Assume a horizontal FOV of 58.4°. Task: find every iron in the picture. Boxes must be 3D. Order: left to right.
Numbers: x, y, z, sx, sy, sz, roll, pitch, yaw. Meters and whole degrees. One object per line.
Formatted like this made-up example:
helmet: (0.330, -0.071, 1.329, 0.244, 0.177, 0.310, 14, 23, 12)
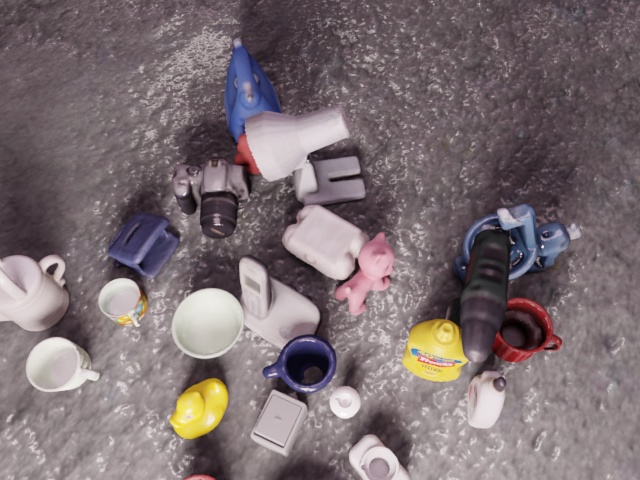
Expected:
iron: (-0.153, -0.330, 1.182, 0.118, 0.141, 0.258, -14, 63, -4)

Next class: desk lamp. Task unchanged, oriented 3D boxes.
desk lamp: (-0.022, -0.158, 1.047, 0.203, 0.214, 0.118, -10, 63, -2)

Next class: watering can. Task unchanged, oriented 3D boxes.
watering can: (-0.514, 0.082, 0.956, 0.100, 0.194, 0.173, 24, 66, 14)

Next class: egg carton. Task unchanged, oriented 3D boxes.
egg carton: (0.010, 0.004, 1.044, 0.150, 0.069, 0.107, 30, 68, 17)

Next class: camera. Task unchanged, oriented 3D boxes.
camera: (-0.207, -0.078, 1.078, 0.143, 0.101, 0.137, -3, 63, 1)

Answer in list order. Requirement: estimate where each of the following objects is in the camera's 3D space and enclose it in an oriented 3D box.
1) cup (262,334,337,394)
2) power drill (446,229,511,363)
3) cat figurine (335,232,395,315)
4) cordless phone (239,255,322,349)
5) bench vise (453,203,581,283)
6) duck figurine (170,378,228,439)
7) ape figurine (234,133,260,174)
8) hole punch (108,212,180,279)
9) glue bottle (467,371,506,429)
cup: (-0.030, 0.212, 0.924, 0.118, 0.095, 0.091, -12, 63, -4)
power drill: (0.247, 0.108, 0.901, 0.075, 0.208, 0.230, 13, 64, 9)
cat figurine: (0.083, 0.053, 0.988, 0.067, 0.118, 0.128, 38, 71, 20)
cordless phone: (-0.070, 0.101, 0.932, 0.147, 0.185, 0.094, 26, 67, 15)
bench vise: (0.333, -0.015, 0.955, 0.207, 0.220, 0.121, -29, 65, -12)
duck figurine: (-0.196, 0.262, 0.910, 0.077, 0.086, 0.105, 36, 70, 19)
ape figurine: (-0.137, -0.177, 1.131, 0.078, 0.092, 0.076, -35, 66, -14)
hole punch: (-0.329, 0.003, 1.047, 0.101, 0.091, 0.109, 24, 66, 14)
glue bottle: (0.254, 0.231, 0.858, 0.037, 0.173, 0.078, 3, 63, 4)
